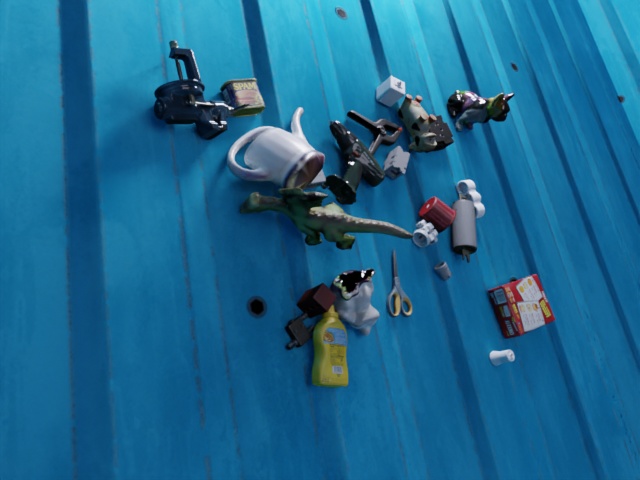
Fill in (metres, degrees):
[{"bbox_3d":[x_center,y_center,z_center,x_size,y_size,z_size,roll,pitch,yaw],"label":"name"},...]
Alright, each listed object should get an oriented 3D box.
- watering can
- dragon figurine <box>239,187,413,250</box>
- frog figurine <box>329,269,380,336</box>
[{"bbox_3d":[-0.082,-0.241,1.349,0.226,0.101,0.354,33,49,17],"label":"watering can"},{"bbox_3d":[0.004,-0.062,1.229,0.240,0.410,0.123,35,62,-67],"label":"dragon figurine"},{"bbox_3d":[0.093,0.161,1.326,0.140,0.123,0.156,-57,141,-45],"label":"frog figurine"}]
